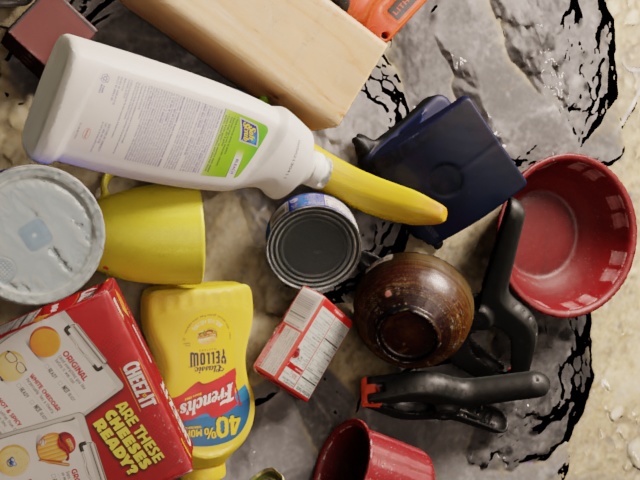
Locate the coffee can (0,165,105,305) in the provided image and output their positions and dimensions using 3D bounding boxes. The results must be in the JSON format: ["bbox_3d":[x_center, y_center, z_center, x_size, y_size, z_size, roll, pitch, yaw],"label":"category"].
[{"bbox_3d":[-0.232,-0.007,0.839,0.102,0.140,0.103,-1,93,-21],"label":"coffee can"}]

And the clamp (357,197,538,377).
[{"bbox_3d":[0.138,0.067,1.017,0.165,0.036,0.210,-13,118,19],"label":"clamp"}]

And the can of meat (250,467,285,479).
[{"bbox_3d":[-0.051,0.273,0.967,0.102,0.058,0.084,-42,108,-13],"label":"can of meat"}]

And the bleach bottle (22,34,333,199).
[{"bbox_3d":[-0.103,-0.080,0.865,0.250,0.068,0.103,16,106,-31],"label":"bleach bottle"}]

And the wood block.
[{"bbox_3d":[-0.059,-0.188,0.921,0.206,0.091,0.090,34,80,-19],"label":"wood block"}]

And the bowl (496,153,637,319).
[{"bbox_3d":[0.233,-0.005,1.060,0.161,0.055,0.162,-1,93,-21],"label":"bowl"}]

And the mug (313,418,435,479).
[{"bbox_3d":[0.045,0.231,0.991,0.081,0.093,0.117,25,115,-25],"label":"mug"}]

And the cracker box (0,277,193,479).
[{"bbox_3d":[-0.231,0.148,0.858,0.213,0.072,0.164,-24,102,-2],"label":"cracker box"}]

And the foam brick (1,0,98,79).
[{"bbox_3d":[-0.222,-0.165,0.869,0.053,0.078,0.051,43,79,-16],"label":"foam brick"}]

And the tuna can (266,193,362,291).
[{"bbox_3d":[-0.006,0.001,0.963,0.086,0.034,0.086,-1,117,-3],"label":"tuna can"}]

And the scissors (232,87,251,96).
[{"bbox_3d":[-0.117,-0.126,0.908,0.201,0.016,0.096,50,63,-38],"label":"scissors"}]

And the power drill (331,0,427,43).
[{"bbox_3d":[0.026,-0.281,0.969,0.187,0.057,0.184,44,81,-14],"label":"power drill"}]

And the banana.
[{"bbox_3d":[0.019,-0.059,0.961,0.197,0.070,0.037,30,76,-4],"label":"banana"}]

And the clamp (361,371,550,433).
[{"bbox_3d":[0.127,0.146,1.003,0.171,0.120,0.039,8,53,-19],"label":"clamp"}]

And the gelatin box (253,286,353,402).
[{"bbox_3d":[-0.015,0.095,0.967,0.089,0.030,0.073,-58,148,-8],"label":"gelatin box"}]

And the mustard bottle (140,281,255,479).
[{"bbox_3d":[-0.106,0.135,0.938,0.096,0.058,0.191,-3,94,-26],"label":"mustard bottle"}]
